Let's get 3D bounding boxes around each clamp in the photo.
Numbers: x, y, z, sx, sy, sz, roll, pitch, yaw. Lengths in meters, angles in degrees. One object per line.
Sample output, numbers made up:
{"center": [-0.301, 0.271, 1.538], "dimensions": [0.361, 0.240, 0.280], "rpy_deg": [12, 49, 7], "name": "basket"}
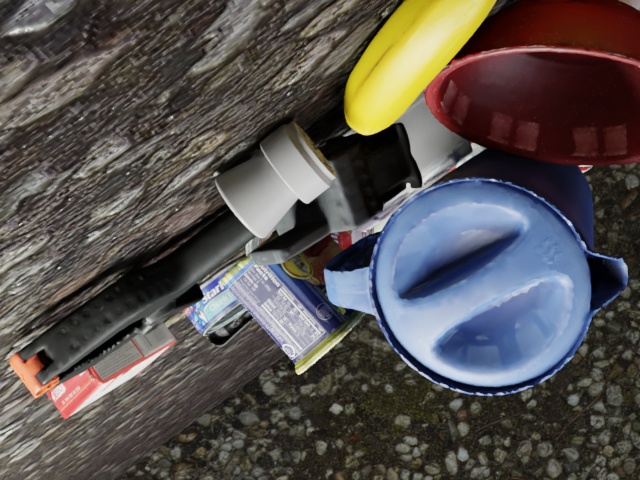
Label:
{"center": [-0.046, 0.046, 1.078], "dimensions": [0.171, 0.039, 0.120], "rpy_deg": [-32, 174, -30], "name": "clamp"}
{"center": [-0.116, 0.042, 0.707], "dimensions": [0.209, 0.036, 0.165], "rpy_deg": [-36, 174, -37], "name": "clamp"}

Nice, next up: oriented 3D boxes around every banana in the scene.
{"center": [0.052, -0.100, 0.572], "dimensions": [0.069, 0.037, 0.198], "rpy_deg": [-33, 173, -34], "name": "banana"}

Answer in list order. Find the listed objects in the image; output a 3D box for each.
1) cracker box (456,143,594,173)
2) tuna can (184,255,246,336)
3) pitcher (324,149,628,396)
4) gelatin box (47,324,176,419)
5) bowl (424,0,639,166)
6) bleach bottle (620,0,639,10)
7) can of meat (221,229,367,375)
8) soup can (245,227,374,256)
{"center": [0.226, -0.105, 0.933], "dimensions": [0.164, 0.072, 0.213], "rpy_deg": [-40, 170, 32], "name": "cracker box"}
{"center": [-0.079, 0.048, 0.946], "dimensions": [0.086, 0.034, 0.086], "rpy_deg": [-36, 173, -5], "name": "tuna can"}
{"center": [0.115, 0.001, 0.731], "dimensions": [0.145, 0.149, 0.242], "rpy_deg": [-53, 175, 21], "name": "pitcher"}
{"center": [-0.173, 0.104, 0.882], "dimensions": [0.089, 0.030, 0.073], "rpy_deg": [-30, 172, -46], "name": "gelatin box"}
{"center": [0.144, -0.097, 0.620], "dimensions": [0.162, 0.162, 0.055], "rpy_deg": [119, -17, -74], "name": "bowl"}
{"center": [0.245, -0.209, 0.693], "dimensions": [0.250, 0.068, 0.103], "rpy_deg": [-37, 171, -14], "name": "bleach bottle"}
{"center": [-0.011, 0.033, 0.743], "dimensions": [0.058, 0.084, 0.102], "rpy_deg": [-43, 179, 26], "name": "can of meat"}
{"center": [-0.006, 0.001, 0.848], "dimensions": [0.069, 0.068, 0.102], "rpy_deg": [-40, 173, 26], "name": "soup can"}
